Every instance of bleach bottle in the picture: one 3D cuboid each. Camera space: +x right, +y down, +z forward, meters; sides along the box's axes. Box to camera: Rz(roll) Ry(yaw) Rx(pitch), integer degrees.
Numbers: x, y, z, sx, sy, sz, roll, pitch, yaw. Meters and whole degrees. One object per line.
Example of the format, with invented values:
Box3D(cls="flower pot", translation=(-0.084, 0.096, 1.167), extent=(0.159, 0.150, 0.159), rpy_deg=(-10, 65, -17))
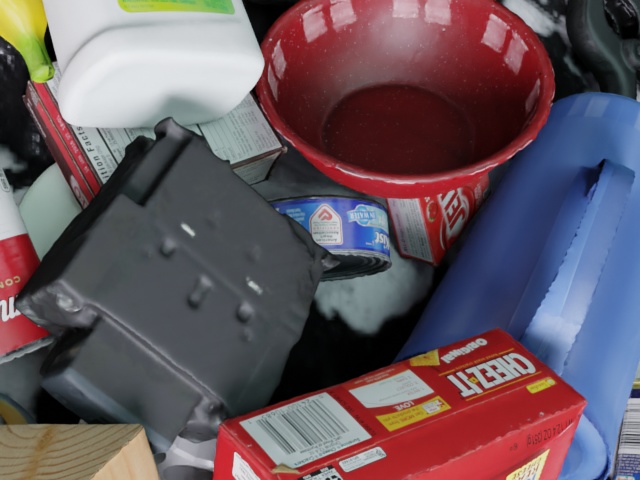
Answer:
Box3D(cls="bleach bottle", translation=(-0.113, -0.180, 0.551), extent=(0.102, 0.068, 0.251), rpy_deg=(-6, 66, -38))

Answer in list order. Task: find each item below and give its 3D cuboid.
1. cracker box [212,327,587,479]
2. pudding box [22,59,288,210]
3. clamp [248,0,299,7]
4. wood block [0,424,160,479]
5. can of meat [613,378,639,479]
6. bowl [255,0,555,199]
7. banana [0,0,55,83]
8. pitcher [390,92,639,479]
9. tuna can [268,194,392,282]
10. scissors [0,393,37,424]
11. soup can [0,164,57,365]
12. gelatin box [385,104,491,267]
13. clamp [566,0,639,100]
Box3D(cls="cracker box", translation=(0.026, 0.162, 0.516), extent=(0.163, 0.072, 0.214), rpy_deg=(-14, 129, -33))
Box3D(cls="pudding box", translation=(-0.087, -0.061, 0.569), extent=(0.113, 0.039, 0.090), rpy_deg=(-22, 76, -32))
Box3D(cls="clamp", translation=(0.000, -0.161, 0.636), extent=(0.210, 0.036, 0.165), rpy_deg=(22, 105, -12))
Box3D(cls="wood block", translation=(-0.102, 0.189, 0.441), extent=(0.090, 0.090, 0.206), rpy_deg=(-43, 123, -60))
Box3D(cls="can of meat", translation=(0.254, 0.151, 0.742), extent=(0.102, 0.058, 0.084), rpy_deg=(23, 71, -26))
Box3D(cls="bowl", translation=(0.045, -0.076, 0.592), extent=(0.162, 0.055, 0.162), rpy_deg=(0, 52, 0))
Box3D(cls="banana", translation=(-0.210, -0.146, 0.511), extent=(0.197, 0.037, 0.069), rpy_deg=(26, 30, -19))
Box3D(cls="pitcher", translation=(0.147, 0.018, 0.646), extent=(0.145, 0.149, 0.242), rpy_deg=(51, 52, -28))
Box3D(cls="tuna can", translation=(-0.004, 0.001, 0.593), extent=(0.086, 0.086, 0.034), rpy_deg=(4, 76, -32))
Box3D(cls="scissors", translation=(-0.117, 0.112, 0.540), extent=(0.201, 0.016, 0.096), rpy_deg=(-7, 84, -34))
Box3D(cls="soup can", translation=(-0.167, 0.010, 0.498), extent=(0.068, 0.069, 0.102), rpy_deg=(-23, 92, -34))
Box3D(cls="gelatin box", translation=(0.072, -0.039, 0.659), extent=(0.073, 0.030, 0.089), rpy_deg=(-49, 139, -31))
Box3D(cls="clamp", translation=(0.239, -0.132, 0.801), extent=(0.120, 0.039, 0.171), rpy_deg=(-12, 87, -34))
